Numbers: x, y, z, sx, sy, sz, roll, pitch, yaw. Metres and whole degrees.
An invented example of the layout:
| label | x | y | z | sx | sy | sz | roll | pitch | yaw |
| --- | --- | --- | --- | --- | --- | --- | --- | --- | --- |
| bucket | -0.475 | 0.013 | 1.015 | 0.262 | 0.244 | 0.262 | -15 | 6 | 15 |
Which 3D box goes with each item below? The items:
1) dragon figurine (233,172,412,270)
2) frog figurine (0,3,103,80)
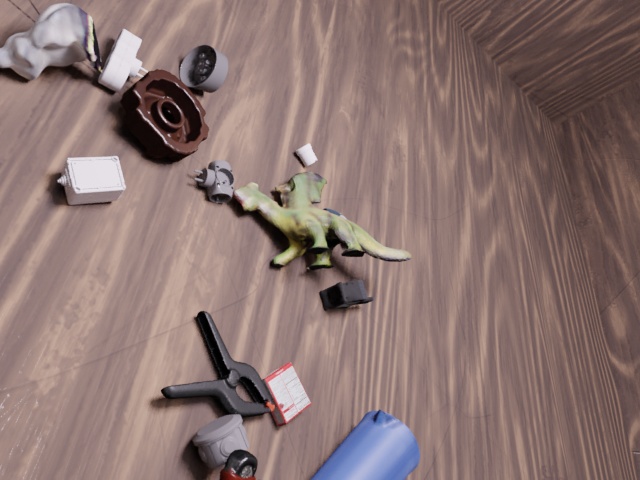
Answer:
| label | x | y | z | sx | sy | sz | roll | pitch | yaw |
| --- | --- | --- | --- | --- | --- | --- | --- | --- | --- |
| dragon figurine | 0.003 | -0.057 | 1.135 | 0.410 | 0.120 | 0.248 | 3 | 58 | -29 |
| frog figurine | -0.463 | -0.334 | 0.869 | 0.160 | 0.139 | 0.121 | -6 | 109 | -15 |
